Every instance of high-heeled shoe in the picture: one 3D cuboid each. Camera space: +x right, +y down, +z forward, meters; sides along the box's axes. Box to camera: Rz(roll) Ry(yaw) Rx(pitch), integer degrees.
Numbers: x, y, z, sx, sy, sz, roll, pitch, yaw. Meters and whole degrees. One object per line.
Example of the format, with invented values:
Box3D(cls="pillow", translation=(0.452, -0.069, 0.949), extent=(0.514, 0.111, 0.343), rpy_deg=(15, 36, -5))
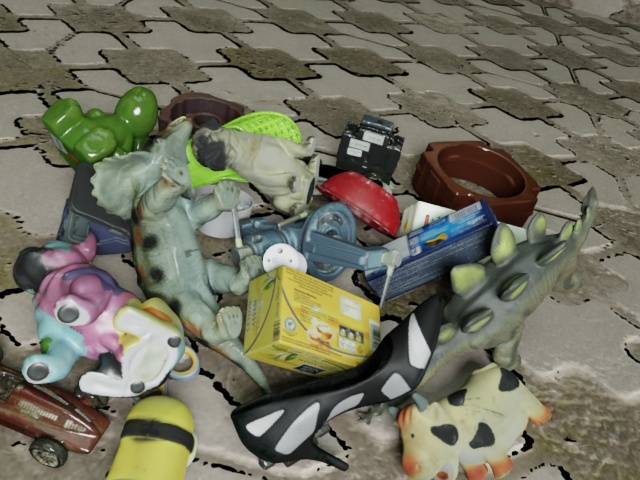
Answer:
Box3D(cls="high-heeled shoe", translation=(0.021, 0.136, 0.581), extent=(0.145, 0.086, 0.248), rpy_deg=(33, 84, -9))

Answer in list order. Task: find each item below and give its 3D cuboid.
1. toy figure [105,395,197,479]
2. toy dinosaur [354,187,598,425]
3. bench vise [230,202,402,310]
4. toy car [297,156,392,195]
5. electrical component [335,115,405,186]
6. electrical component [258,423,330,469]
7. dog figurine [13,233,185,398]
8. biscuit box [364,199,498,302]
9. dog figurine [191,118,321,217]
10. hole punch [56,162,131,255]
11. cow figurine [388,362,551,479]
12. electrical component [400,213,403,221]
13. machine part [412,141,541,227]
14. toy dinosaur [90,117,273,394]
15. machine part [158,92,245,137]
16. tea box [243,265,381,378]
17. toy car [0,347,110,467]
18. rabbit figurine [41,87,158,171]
Box3D(cls="toy figure", translation=(-0.168, 0.236, 0.512), extent=(0.082, 0.089, 0.180), rpy_deg=(19, 38, -6))
Box3D(cls="toy dinosaur", translation=(0.229, 0.086, 0.717), extent=(0.471, 0.198, 0.105), rpy_deg=(-46, 52, -10))
Box3D(cls="bench vise", translation=(-0.003, 0.008, 0.765), extent=(0.241, 0.128, 0.223), rpy_deg=(14, 9, 39))
Box3D(cls="toy car", translation=(0.031, -0.103, 0.976), extent=(0.202, 0.056, 0.073), rpy_deg=(17, 35, 7))
Box3D(cls="electrical component", translation=(0.092, -0.161, 1.000), extent=(0.115, 0.134, 0.058), rpy_deg=(18, 39, 2))
Box3D(cls="electrical component", translation=(-0.037, 0.222, 0.618), extent=(0.094, 0.021, 0.063), rpy_deg=(-21, 52, -33))
Box3D(cls="dog figurine", translation=(-0.264, 0.073, 0.638), extent=(0.191, 0.108, 0.219), rpy_deg=(21, 14, -29))
Box3D(cls="biscuit box", translation=(0.164, 0.017, 0.787), extent=(0.203, 0.062, 0.059), rpy_deg=(-26, 38, 19))
Box3D(cls="dog figurine", translation=(-0.106, -0.118, 0.893), extent=(0.191, 0.172, 0.121), rpy_deg=(15, 58, 12))
Box3D(cls="hole punch", translation=(-0.319, -0.034, 0.788), extent=(0.115, 0.092, 0.142), rpy_deg=(24, 32, -31))
Box3D(cls="cow figurine", translation=(0.168, 0.211, 0.628), extent=(0.195, 0.085, 0.127), rpy_deg=(-27, 74, -36))
Box3D(cls="electrical component", translation=(0.186, -0.020, 0.940), extent=(0.102, 0.045, 0.078), rpy_deg=(5, 15, -15))
Box3D(cls="machine part", translation=(0.295, -0.102, 1.030), extent=(0.201, 0.087, 0.201), rpy_deg=(-7, 45, -21))
Box3D(cls="toy dinosaur", translation=(-0.180, 0.028, 0.691), extent=(0.131, 0.192, 0.404), rpy_deg=(-9, 84, -50))
Box3D(cls="machine part", translation=(-0.218, -0.213, 1.027), extent=(0.179, 0.056, 0.179), rpy_deg=(9, 42, -8))
Box3D(cls="tea box", translation=(-0.004, 0.107, 0.649), extent=(0.169, 0.068, 0.098), rpy_deg=(27, 50, -34))
Box3D(cls="toy car", translation=(-0.325, 0.168, 0.573), extent=(0.202, 0.053, 0.089), rpy_deg=(20, 38, 7))
Box3D(cls="rabbit figurine", translation=(-0.325, -0.170, 0.873), extent=(0.121, 0.159, 0.170), rpy_deg=(35, 63, 19))
